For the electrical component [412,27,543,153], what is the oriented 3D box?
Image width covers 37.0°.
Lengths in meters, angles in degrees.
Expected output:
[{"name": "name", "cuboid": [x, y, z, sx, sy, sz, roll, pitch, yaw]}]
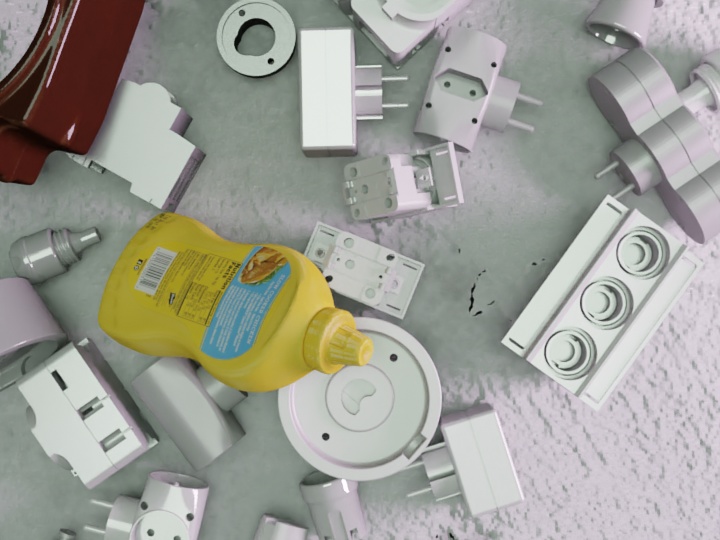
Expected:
[{"name": "electrical component", "cuboid": [0.086, -0.118, 0.745, 0.079, 0.043, 0.077, 19, 90, 2]}]

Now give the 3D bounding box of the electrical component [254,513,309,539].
[{"name": "electrical component", "cuboid": [-0.058, 0.196, 0.746, 0.040, 0.040, 0.046, 17, 84, 2]}]

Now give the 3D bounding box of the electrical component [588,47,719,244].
[{"name": "electrical component", "cuboid": [0.197, -0.076, 0.737, 0.074, 0.052, 0.138, -34, 89, 1]}]

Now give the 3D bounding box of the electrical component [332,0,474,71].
[{"name": "electrical component", "cuboid": [0.008, -0.227, 0.739, 0.089, 0.062, 0.150, -43, 88, 0]}]

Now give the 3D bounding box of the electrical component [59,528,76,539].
[{"name": "electrical component", "cuboid": [-0.217, 0.219, 0.748, 0.040, 0.040, 0.078, 21, 90, 2]}]

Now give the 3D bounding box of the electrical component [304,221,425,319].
[{"name": "electrical component", "cuboid": [0.000, 0.000, 0.735, 0.081, 0.064, 0.042, 22, 90, 1]}]

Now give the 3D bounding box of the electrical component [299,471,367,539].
[{"name": "electrical component", "cuboid": [-0.017, 0.164, 0.746, 0.040, 0.040, 0.046, -15, 95, 1]}]

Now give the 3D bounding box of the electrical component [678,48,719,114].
[{"name": "electrical component", "cuboid": [0.248, -0.129, 0.741, 0.062, 0.043, 0.043, -31, 89, 2]}]

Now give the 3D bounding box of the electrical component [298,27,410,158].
[{"name": "electrical component", "cuboid": [-0.003, -0.122, 0.745, 0.076, 0.047, 0.083, -1, 89, 1]}]

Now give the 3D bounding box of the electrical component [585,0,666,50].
[{"name": "electrical component", "cuboid": [0.187, -0.186, 0.743, 0.045, 0.045, 0.055, 25, 90, 2]}]

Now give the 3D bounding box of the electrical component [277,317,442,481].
[{"name": "electrical component", "cuboid": [0.000, 0.085, 0.735, 0.108, 0.060, 0.108, 0, 89, 1]}]

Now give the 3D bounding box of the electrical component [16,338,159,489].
[{"name": "electrical component", "cuboid": [-0.191, 0.100, 0.744, 0.056, 0.050, 0.089, -35, 89, 1]}]

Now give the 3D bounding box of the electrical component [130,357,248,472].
[{"name": "electrical component", "cuboid": [-0.105, 0.085, 0.746, 0.079, 0.044, 0.077, -37, 88, 1]}]

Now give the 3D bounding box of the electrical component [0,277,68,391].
[{"name": "electrical component", "cuboid": [-0.259, 0.046, 0.721, 0.108, 0.108, 0.060, -32, 82, 1]}]

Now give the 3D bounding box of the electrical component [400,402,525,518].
[{"name": "electrical component", "cuboid": [0.065, 0.135, 0.739, 0.077, 0.047, 0.065, -18, 89, 1]}]

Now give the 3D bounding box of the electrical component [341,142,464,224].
[{"name": "electrical component", "cuboid": [0.026, -0.057, 0.729, 0.081, 0.064, 0.042, -12, 89, 42]}]

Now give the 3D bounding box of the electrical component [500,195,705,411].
[{"name": "electrical component", "cuboid": [0.162, 0.022, 0.731, 0.079, 0.063, 0.121, 36, 90, 1]}]

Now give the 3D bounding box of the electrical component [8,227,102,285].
[{"name": "electrical component", "cuboid": [-0.212, -0.014, 0.755, 0.061, 0.035, 0.035, -22, 89, -1]}]

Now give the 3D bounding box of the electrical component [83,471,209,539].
[{"name": "electrical component", "cuboid": [-0.152, 0.178, 0.745, 0.079, 0.044, 0.077, 13, 90, 2]}]
